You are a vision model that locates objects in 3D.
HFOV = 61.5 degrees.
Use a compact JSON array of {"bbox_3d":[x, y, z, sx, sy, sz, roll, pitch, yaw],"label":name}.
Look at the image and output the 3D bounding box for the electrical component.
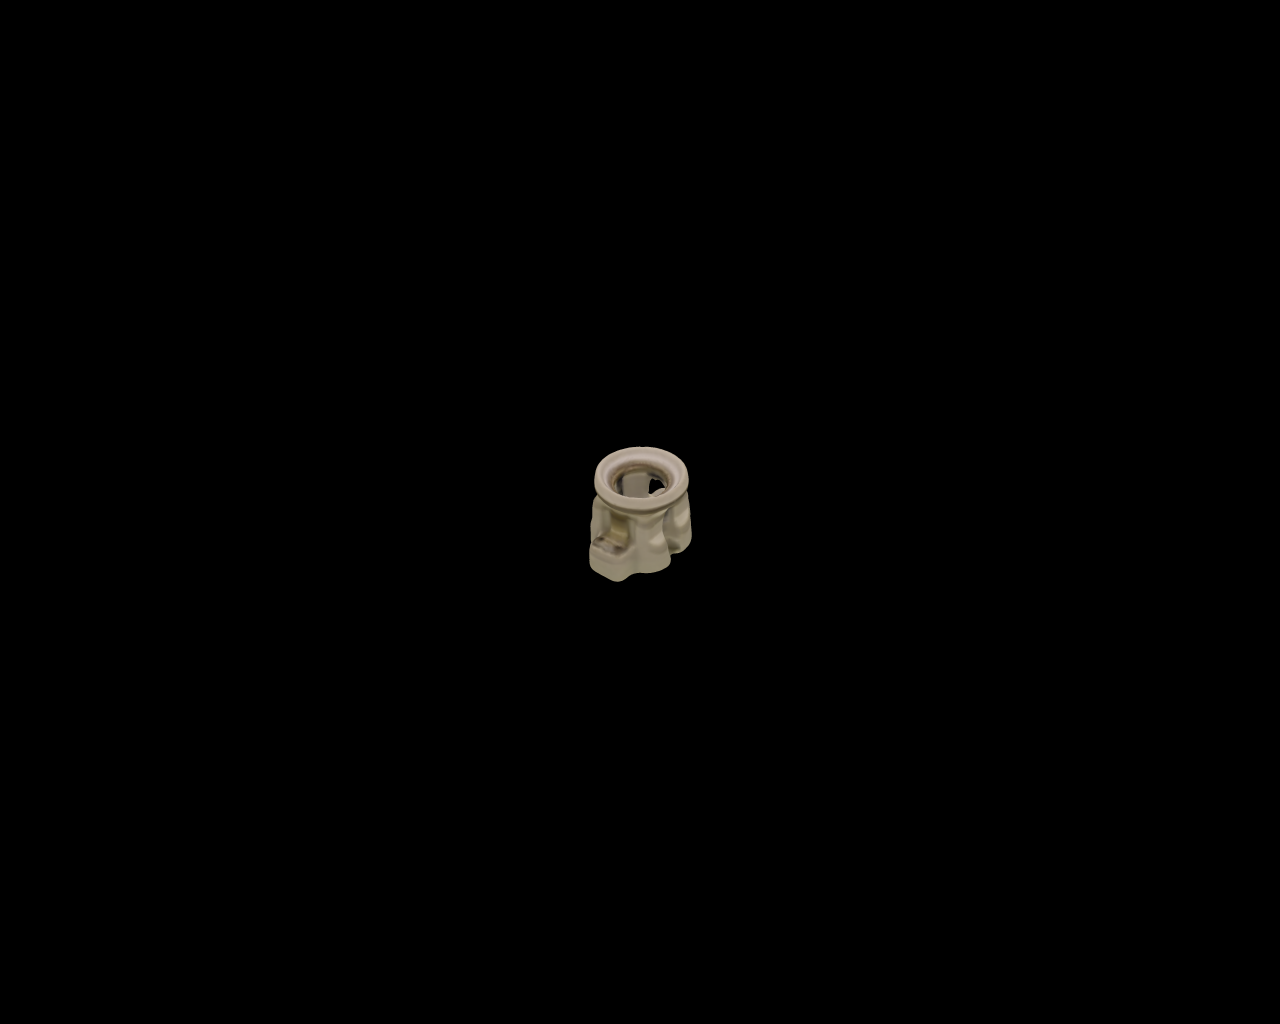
[{"bbox_3d":[0.001,-0.003,0.650,0.058,0.056,0.078,25,45,28],"label":"electrical component"}]
